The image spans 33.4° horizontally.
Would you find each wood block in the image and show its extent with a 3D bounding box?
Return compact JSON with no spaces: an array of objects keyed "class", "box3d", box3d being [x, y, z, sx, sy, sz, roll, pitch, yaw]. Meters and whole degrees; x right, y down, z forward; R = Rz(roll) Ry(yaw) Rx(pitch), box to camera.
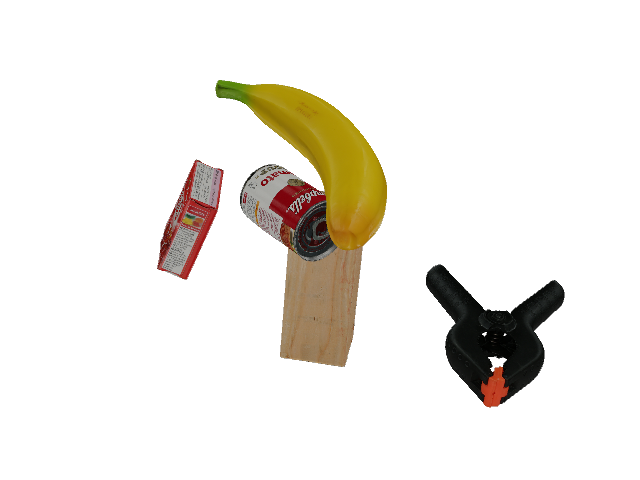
[{"class":"wood block","box3d":[0.004,0.048,1.391,0.090,0.206,0.090,8,23,6]}]

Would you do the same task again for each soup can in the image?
[{"class":"soup can","box3d":[-0.029,-0.030,1.113,0.068,0.068,0.102,0,25,-42]}]

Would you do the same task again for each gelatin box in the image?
[{"class":"gelatin box","box3d":[-0.113,-0.020,0.926,0.030,0.073,0.089,22,24,-13]}]

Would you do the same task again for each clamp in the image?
[{"class":"clamp","box3d":[0.154,0.074,0.884,0.120,0.039,0.171,-2,33,1]}]

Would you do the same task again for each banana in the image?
[{"class":"banana","box3d":[0.000,-0.051,0.664,0.069,0.037,0.198,-15,37,-21]}]
